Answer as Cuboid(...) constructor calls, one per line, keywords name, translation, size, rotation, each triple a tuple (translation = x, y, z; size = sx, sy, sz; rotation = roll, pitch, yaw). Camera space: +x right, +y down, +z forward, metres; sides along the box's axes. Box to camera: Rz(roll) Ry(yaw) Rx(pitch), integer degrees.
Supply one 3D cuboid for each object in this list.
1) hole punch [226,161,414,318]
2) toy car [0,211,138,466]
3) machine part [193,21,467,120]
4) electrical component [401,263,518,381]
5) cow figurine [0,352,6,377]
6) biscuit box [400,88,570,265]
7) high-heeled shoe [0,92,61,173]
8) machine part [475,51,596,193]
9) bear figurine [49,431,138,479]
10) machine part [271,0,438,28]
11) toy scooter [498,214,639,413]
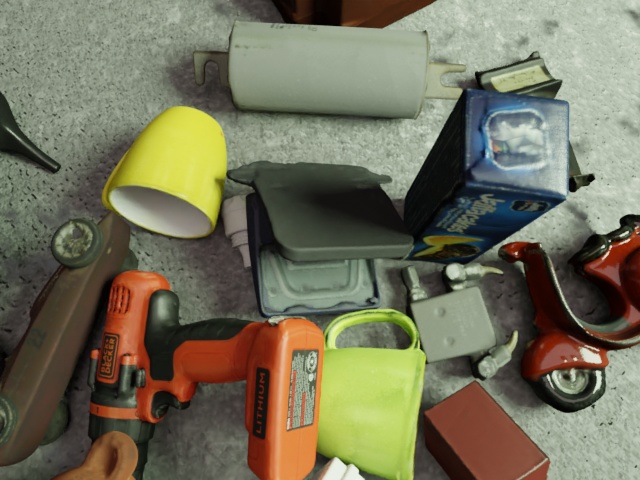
Cuboid(name="hole punch", translation=(-0.001, -0.001, 0.435), size=(0.142, 0.092, 0.116), rotation=(-3, 45, -18))
Cuboid(name="toy car", translation=(-0.206, 0.071, 0.419), size=(0.053, 0.089, 0.202), rotation=(16, 76, 10))
Cuboid(name="machine part", translation=(0.008, -0.151, 0.480), size=(0.243, 0.079, 0.079), rotation=(5, 76, 2))
Cuboid(name="electrical component", translation=(0.114, 0.064, 0.439), size=(0.078, 0.045, 0.102), rotation=(-8, 75, -2))
Cuboid(name="cow figurine", translation=(-0.323, 0.082, 0.423), size=(0.167, 0.098, 0.068), rotation=(33, 110, 15))
Cuboid(name="biscuit box", translation=(0.104, -0.030, 0.382), size=(0.059, 0.202, 0.063), rotation=(7, 77, 1))
Cuboid(name="high-heeled shoe", translation=(-0.321, -0.045, 0.420), size=(0.145, 0.086, 0.249), rotation=(34, 41, -12))
Cuboid(name="machine part", translation=(0.197, -0.104, 0.487), size=(0.084, 0.039, 0.139), rotation=(-19, 74, -13))
Cuboid(name="bear figurine", translation=(-0.203, 0.207, 0.339), size=(0.196, 0.132, 0.120), rotation=(-28, 72, 27))
Cuboid(name="machine part", translation=(0.029, -0.309, 0.517), size=(0.201, 0.087, 0.201), rotation=(-28, 76, -8))
Cuboid(name="toy scooter", translation=(0.223, 0.037, 0.431), size=(0.184, 0.075, 0.135), rotation=(-32, 76, -2))
